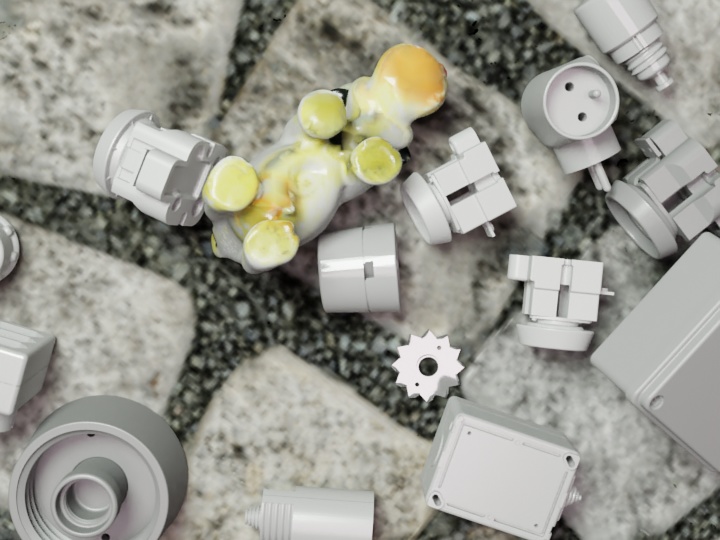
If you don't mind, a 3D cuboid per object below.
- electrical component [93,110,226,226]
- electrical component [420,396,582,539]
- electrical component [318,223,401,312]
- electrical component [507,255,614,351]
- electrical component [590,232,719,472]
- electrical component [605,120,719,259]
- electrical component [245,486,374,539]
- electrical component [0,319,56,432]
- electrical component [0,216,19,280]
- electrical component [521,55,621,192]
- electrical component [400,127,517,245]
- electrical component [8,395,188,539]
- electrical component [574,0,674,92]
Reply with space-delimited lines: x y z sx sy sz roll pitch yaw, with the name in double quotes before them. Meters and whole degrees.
"electrical component" -0.122 -0.062 0.648 0.057 0.078 0.058 25 98 15
"electrical component" 0.092 0.125 0.678 0.096 0.061 0.061 19 96 -3
"electrical component" 0.000 0.000 0.665 0.047 0.055 0.055 -4 97 4
"electrical component" 0.124 0.021 0.674 0.066 0.048 0.055 6 89 -2
"electrical component" 0.215 0.052 0.653 0.108 0.056 0.109 -49 125 5
"electrical component" 0.189 -0.044 0.661 0.057 0.058 0.078 -39 96 1
"electrical component" -0.033 0.161 0.690 0.081 0.043 0.043 4 97 -1
"electrical component" -0.229 0.075 0.665 0.047 0.065 0.076 17 97 -3
"electrical component" -0.238 -0.010 0.655 0.048 0.062 0.048 0 100 -2
"electrical component" 0.132 -0.084 0.644 0.044 0.077 0.079 -25 97 2
"electrical component" 0.059 -0.046 0.665 0.055 0.048 0.066 -28 97 -5
"electrical component" -0.167 0.138 0.676 0.108 0.060 0.108 0 97 -1
"electrical component" 0.165 -0.144 0.656 0.040 0.040 0.078 -36 96 4
